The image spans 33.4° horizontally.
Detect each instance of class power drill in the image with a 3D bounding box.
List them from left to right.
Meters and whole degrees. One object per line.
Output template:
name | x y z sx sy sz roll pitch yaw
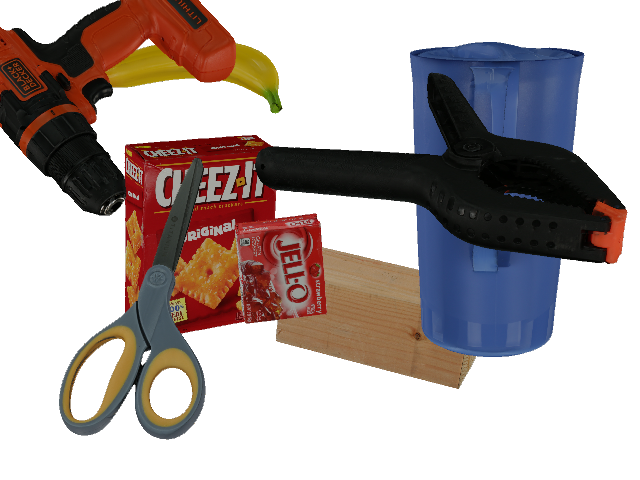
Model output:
power drill | -0.158 -0.123 0.824 0.187 0.184 0.057 -34 -15 -30

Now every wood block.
wood block | 0.066 0.080 1.154 0.206 0.091 0.090 13 22 17

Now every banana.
banana | -0.120 -0.166 1.029 0.198 0.037 0.069 9 45 19

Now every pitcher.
pitcher | 0.134 -0.033 0.846 0.149 0.243 0.145 -11 17 -34

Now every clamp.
clamp | 0.075 -0.036 0.612 0.164 0.036 0.210 -24 38 -28

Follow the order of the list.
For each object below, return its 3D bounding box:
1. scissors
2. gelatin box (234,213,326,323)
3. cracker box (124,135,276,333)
scissors | -0.089 0.040 0.673 0.096 0.201 0.016 23 -25 15
gelatin box | -0.034 0.025 0.926 0.073 0.089 0.030 -6 25 -7
cracker box | -0.136 -0.005 1.217 0.163 0.214 0.072 -8 24 -29
